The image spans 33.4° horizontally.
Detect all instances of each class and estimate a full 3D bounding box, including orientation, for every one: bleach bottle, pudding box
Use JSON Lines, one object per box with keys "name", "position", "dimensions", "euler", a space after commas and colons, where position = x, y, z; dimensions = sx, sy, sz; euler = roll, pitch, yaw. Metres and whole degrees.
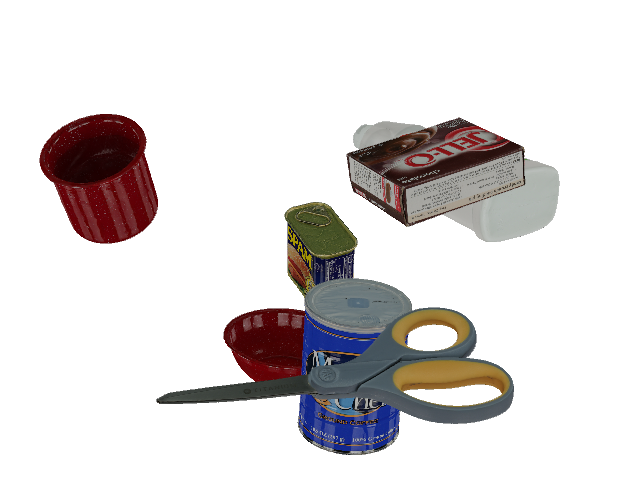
{"name": "bleach bottle", "position": [0.112, -0.072, 1.058], "dimensions": [0.102, 0.068, 0.251], "euler": [-12, 25, -33]}
{"name": "pudding box", "position": [0.091, -0.056, 0.843], "dimensions": [0.113, 0.039, 0.090], "euler": [-21, 28, -19]}

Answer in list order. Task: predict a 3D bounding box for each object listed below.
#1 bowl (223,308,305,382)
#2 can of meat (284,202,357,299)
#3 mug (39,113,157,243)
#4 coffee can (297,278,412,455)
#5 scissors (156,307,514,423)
{"name": "bowl", "position": [-0.044, 0.146, 1.363], "dimensions": [0.162, 0.055, 0.162], "euler": [4, 23, -2]}
{"name": "can of meat", "position": [-0.001, 0.019, 1.213], "dimensions": [0.057, 0.084, 0.102], "euler": [-15, 39, -20]}
{"name": "mug", "position": [-0.192, -0.060, 0.954], "dimensions": [0.093, 0.117, 0.081], "euler": [-8, -43, 1]}
{"name": "coffee can", "position": [0.032, 0.121, 1.039], "dimensions": [0.103, 0.140, 0.103], "euler": [3, 24, -1]}
{"name": "scissors", "position": [0.012, 0.070, 0.628], "dimensions": [0.202, 0.016, 0.096], "euler": [5, 37, 2]}
